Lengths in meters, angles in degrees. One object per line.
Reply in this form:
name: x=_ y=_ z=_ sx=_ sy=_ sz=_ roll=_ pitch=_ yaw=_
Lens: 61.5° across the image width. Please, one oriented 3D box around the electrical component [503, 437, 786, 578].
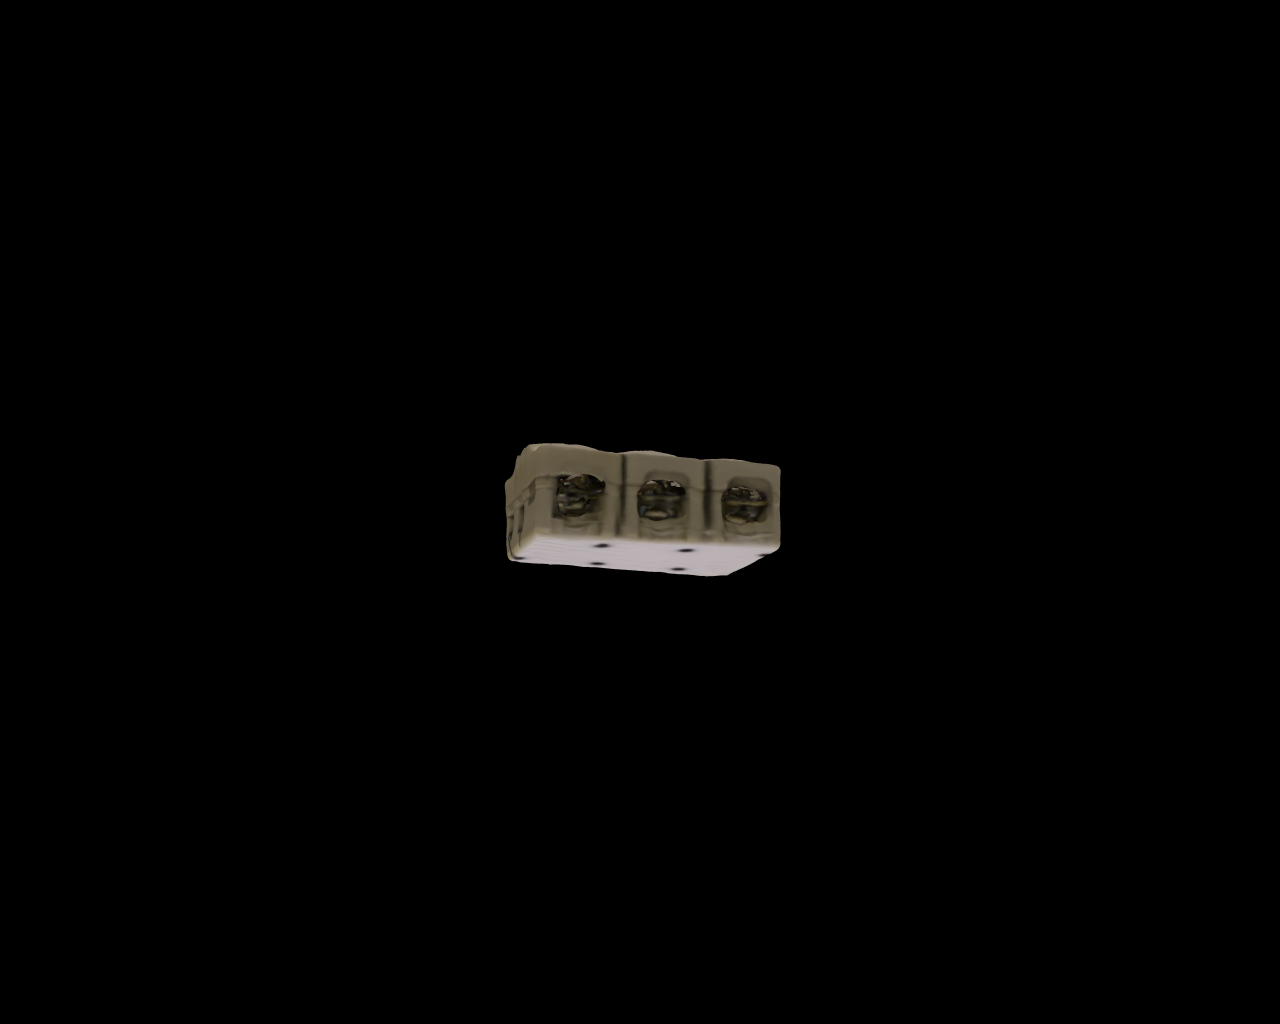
electrical component: x=0.001 y=-0.003 z=0.650 sx=0.150 sy=0.062 sz=0.089 roll=5 pitch=-15 yaw=-18
